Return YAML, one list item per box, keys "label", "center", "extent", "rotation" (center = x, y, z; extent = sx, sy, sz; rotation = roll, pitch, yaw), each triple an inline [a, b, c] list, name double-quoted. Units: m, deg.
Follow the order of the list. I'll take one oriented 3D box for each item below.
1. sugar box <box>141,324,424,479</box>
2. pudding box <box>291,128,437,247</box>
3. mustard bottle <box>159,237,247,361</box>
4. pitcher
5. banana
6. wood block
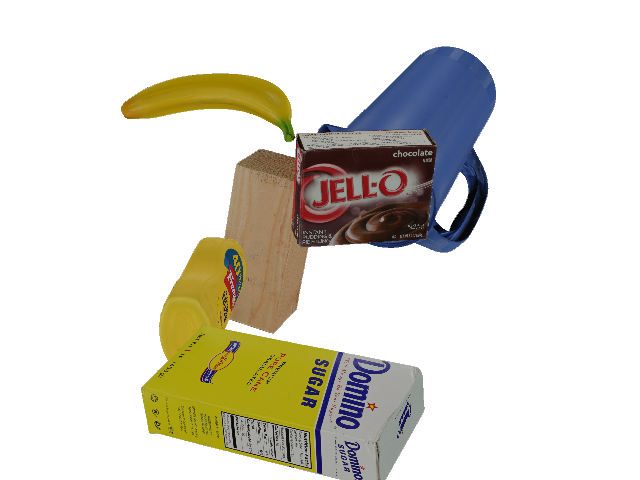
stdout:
- label: "sugar box"
  center: [-0.025, 0.111, 0.741]
  extent: [0.176, 0.048, 0.093]
  rotation: [6, 29, 23]
- label: "pudding box"
  center: [0.035, -0.044, 0.875]
  extent: [0.113, 0.090, 0.039]
  rotation: [-5, 34, -11]
- label: "mustard bottle"
  center: [-0.117, 0.052, 1.136]
  extent: [0.058, 0.096, 0.191]
  rotation: [2, 29, 9]
- label: "pitcher"
  center: [0.110, -0.103, 1.145]
  extent: [0.145, 0.149, 0.242]
  rotation: [7, 38, 27]
- label: "banana"
  center: [-0.110, -0.146, 1.113]
  extent: [0.198, 0.037, 0.069]
  rotation: [8, 47, 19]
- label: "wood block"
  center: [-0.068, -0.001, 1.367]
  extent: [0.090, 0.206, 0.090]
  rotation: [16, 23, 13]
